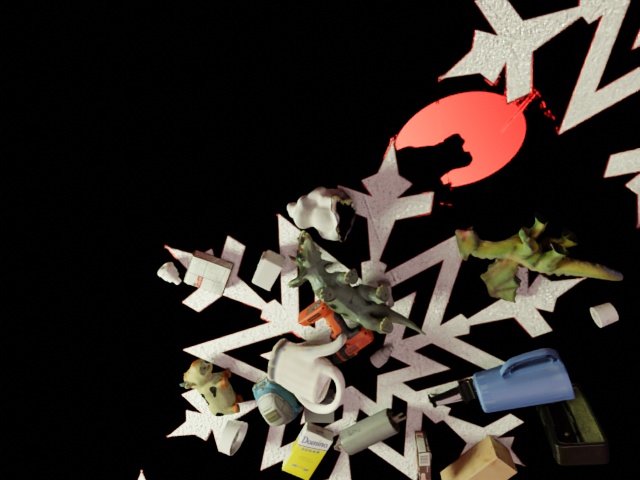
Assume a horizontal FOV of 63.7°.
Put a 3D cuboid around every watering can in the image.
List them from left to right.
[{"bbox_3d":[-0.030,0.332,1.374,0.225,0.106,0.339,22,129,19],"label":"watering can"}]

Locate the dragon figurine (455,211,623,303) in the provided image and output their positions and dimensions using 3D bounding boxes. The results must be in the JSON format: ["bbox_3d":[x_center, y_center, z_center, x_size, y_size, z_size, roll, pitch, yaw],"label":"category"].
[{"bbox_3d":[0.531,0.070,1.315,0.409,0.125,0.238,31,128,-7],"label":"dragon figurine"}]

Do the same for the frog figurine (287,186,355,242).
[{"bbox_3d":[0.004,-0.065,1.286,0.159,0.125,0.135,4,129,41],"label":"frog figurine"}]
